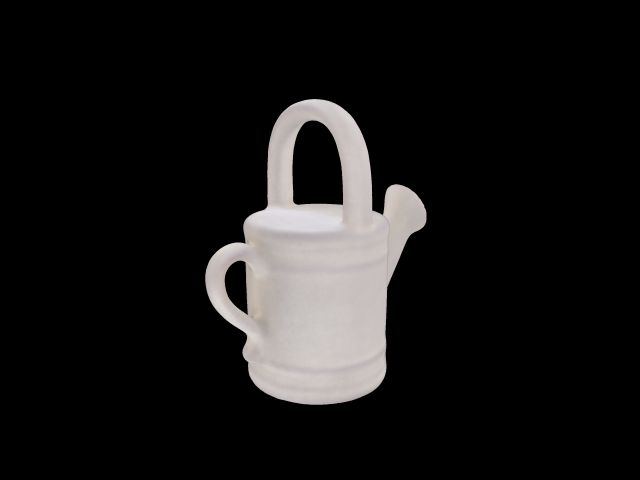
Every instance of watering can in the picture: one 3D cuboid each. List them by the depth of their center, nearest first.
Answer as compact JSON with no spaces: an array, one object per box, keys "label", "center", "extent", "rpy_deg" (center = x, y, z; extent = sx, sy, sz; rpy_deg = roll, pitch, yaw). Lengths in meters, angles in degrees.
[{"label":"watering can","center":[0.002,0.001,0.402],"extent":[0.100,0.194,0.173],"rpy_deg":[8,17,29]}]
